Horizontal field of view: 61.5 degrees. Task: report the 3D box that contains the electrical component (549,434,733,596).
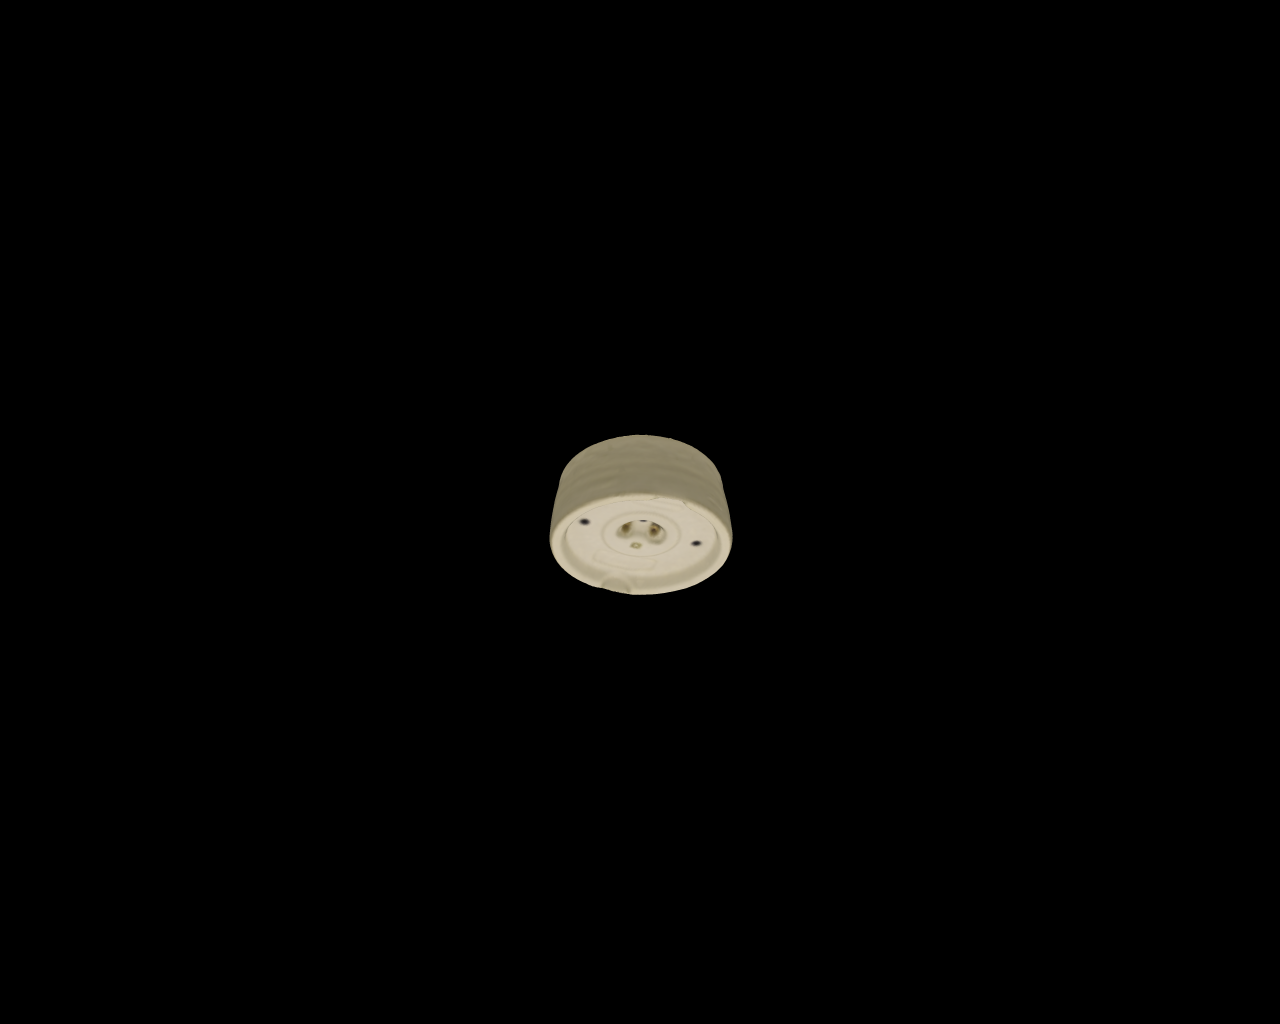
[{"bbox_3d":[0.001,-0.003,0.650,0.108,0.060,0.108,0,-36,0],"label":"electrical component"}]
